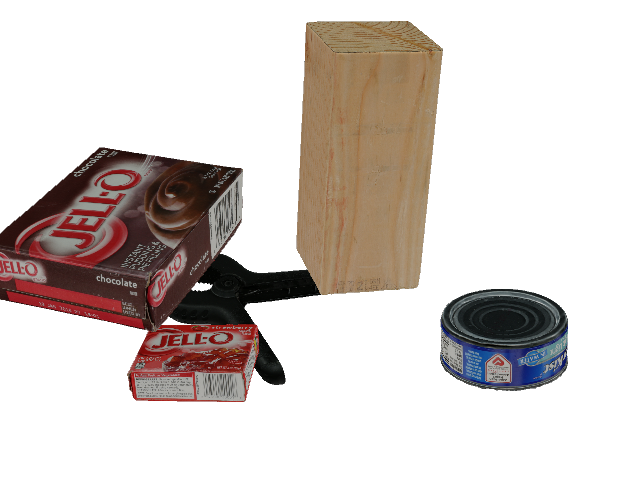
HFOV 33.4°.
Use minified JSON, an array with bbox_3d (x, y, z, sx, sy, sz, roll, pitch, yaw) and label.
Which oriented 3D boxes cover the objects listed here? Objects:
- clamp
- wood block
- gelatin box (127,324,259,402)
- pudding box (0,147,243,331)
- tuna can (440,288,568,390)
[{"bbox_3d":[-0.087,0.061,1.025,0.210,0.036,0.164,12,38,16],"label":"clamp"},{"bbox_3d":[0.036,-0.069,0.881,0.090,0.206,0.091,-4,27,-14],"label":"wood block"},{"bbox_3d":[-0.096,0.093,0.823,0.089,0.030,0.073,0,24,6],"label":"gelatin box"},{"bbox_3d":[-0.101,-0.004,0.552,0.090,0.039,0.113,10,32,17],"label":"pudding box"},{"bbox_3d":[0.123,0.065,0.718,0.086,0.034,0.086,-3,23,1],"label":"tuna can"}]
